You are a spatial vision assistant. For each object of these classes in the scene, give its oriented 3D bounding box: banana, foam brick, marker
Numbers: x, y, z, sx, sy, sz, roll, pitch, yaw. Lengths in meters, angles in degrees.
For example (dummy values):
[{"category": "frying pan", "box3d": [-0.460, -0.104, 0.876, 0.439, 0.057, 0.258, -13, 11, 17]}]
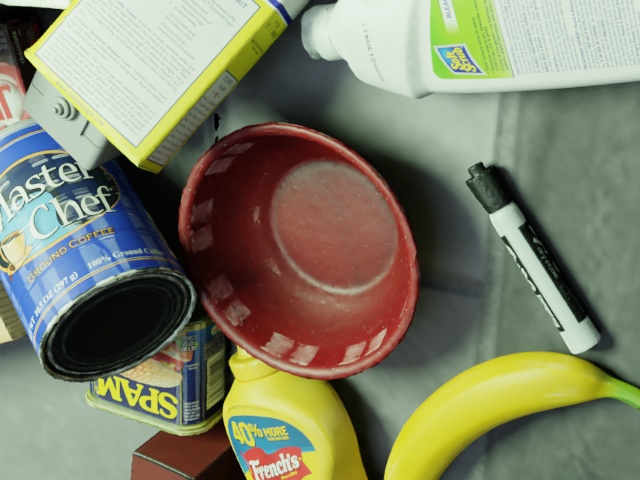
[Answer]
[{"category": "banana", "box3d": [0.096, 0.114, 0.647, 0.198, 0.037, 0.069, -35, 91, 36]}, {"category": "foam brick", "box3d": [-0.089, 0.159, 0.750, 0.051, 0.078, 0.053, 18, 117, 23]}, {"category": "marker", "box3d": [0.118, 0.009, 0.599, 0.020, 0.020, 0.121, -30, 94, 36]}]

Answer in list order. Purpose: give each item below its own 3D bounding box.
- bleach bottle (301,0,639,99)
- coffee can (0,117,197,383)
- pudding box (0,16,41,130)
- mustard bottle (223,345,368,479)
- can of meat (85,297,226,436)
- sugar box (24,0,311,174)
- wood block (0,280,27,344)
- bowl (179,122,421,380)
[{"category": "bleach bottle", "box3d": [0.101, -0.124, 0.524, 0.251, 0.068, 0.102, -1, 120, 32]}, {"category": "coffee can", "box3d": [-0.154, 0.004, 0.675, 0.140, 0.102, 0.103, 55, 130, 29]}, {"category": "pudding box", "box3d": [-0.236, -0.103, 0.744, 0.114, 0.039, 0.090, -2, 110, 30]}, {"category": "mustard bottle", "box3d": [-0.016, 0.141, 0.709, 0.096, 0.058, 0.191, -7, 106, 46]}, {"category": "can of meat", "box3d": [-0.114, 0.077, 0.742, 0.102, 0.057, 0.084, 13, 114, 25]}, {"category": "sugar box", "box3d": [-0.068, -0.132, 0.582, 0.093, 0.048, 0.176, 43, 91, 8]}, {"category": "wood block", "box3d": [-0.287, 0.036, 0.803, 0.206, 0.090, 0.091, -16, 102, 33]}, {"category": "bowl", "box3d": [-0.004, 0.001, 0.645, 0.162, 0.055, 0.162, 12, 116, 26]}]
